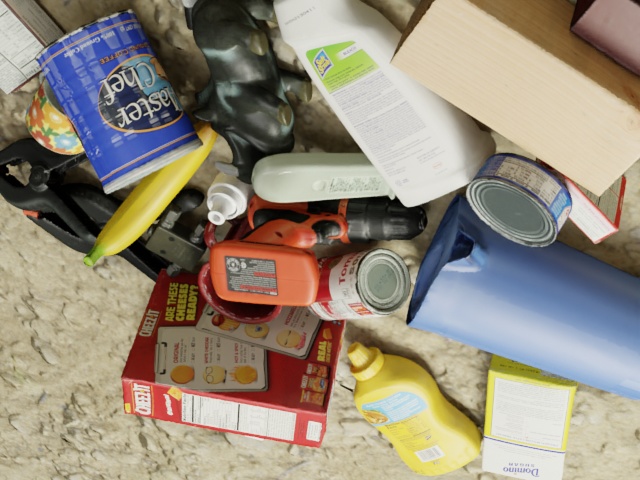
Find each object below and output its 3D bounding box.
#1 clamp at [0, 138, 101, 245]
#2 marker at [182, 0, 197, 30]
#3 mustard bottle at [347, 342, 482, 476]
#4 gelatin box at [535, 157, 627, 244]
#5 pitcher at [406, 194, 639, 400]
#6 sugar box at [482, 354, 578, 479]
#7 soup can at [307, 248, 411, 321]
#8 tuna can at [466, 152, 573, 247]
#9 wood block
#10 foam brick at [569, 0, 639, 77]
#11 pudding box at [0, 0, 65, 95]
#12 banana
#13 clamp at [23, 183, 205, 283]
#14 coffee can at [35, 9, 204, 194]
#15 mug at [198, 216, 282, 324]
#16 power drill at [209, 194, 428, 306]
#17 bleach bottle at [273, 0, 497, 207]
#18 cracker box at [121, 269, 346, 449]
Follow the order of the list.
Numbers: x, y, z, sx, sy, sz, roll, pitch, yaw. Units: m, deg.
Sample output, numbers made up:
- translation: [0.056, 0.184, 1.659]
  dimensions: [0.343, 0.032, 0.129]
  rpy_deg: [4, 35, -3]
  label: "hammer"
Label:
- translation: [-0.288, -0.057, 1.140]
  dimensions: [0.172, 0.120, 0.039]
  rpy_deg: [1, 173, 27]
  label: "clamp"
- translation: [-0.120, -0.240, 0.951]
  dimensions: [0.020, 0.020, 0.121]
  rpy_deg: [6, 131, 18]
  label: "marker"
- translation: [0.095, 0.186, 1.213]
  dimensions: [0.096, 0.058, 0.191]
  rpy_deg: [-25, 117, 35]
  label: "mustard bottle"
- translation: [0.226, -0.052, 0.934]
  dimensions: [0.089, 0.073, 0.030]
  rpy_deg: [41, 132, -16]
  label: "gelatin box"
- translation: [0.211, 0.062, 1.018]
  dimensions: [0.243, 0.149, 0.145]
  rpy_deg: [22, 119, -1]
  label: "pitcher"
- translation: [0.230, 0.195, 1.175]
  dimensions: [0.093, 0.048, 0.176]
  rpy_deg: [10, 136, 14]
  label: "sugar box"
- translation: [0.036, 0.046, 1.083]
  dimensions: [0.068, 0.068, 0.102]
  rpy_deg: [46, 153, -19]
  label: "soup can"
- translation: [0.169, -0.034, 0.904]
  dimensions: [0.086, 0.033, 0.086]
  rpy_deg: [31, 159, 13]
  label: "tuna can"
- translation: [0.174, -0.141, 0.867]
  dimensions: [0.206, 0.090, 0.091]
  rpy_deg: [31, 135, -6]
  label: "wood block"
- translation: [0.243, -0.174, 0.833]
  dimensions: [0.078, 0.053, 0.051]
  rpy_deg: [31, 134, -7]
  label: "foam brick"
- translation: [-0.312, -0.208, 1.048]
  dimensions: [0.090, 0.039, 0.113]
  rpy_deg: [-23, 120, 36]
  label: "pudding box"
- translation: [-0.166, -0.049, 1.089]
  dimensions: [0.037, 0.069, 0.198]
  rpy_deg: [39, 99, -16]
  label: "banana"
- translation: [-0.223, -0.021, 1.179]
  dimensions: [0.210, 0.036, 0.165]
  rpy_deg: [20, 133, 0]
  label: "clamp"
- translation: [-0.185, -0.128, 0.991]
  dimensions: [0.103, 0.102, 0.140]
  rpy_deg: [-23, 97, 36]
  label: "coffee can"
- translation: [-0.078, 0.020, 1.121]
  dimensions: [0.093, 0.081, 0.117]
  rpy_deg: [-24, 117, 37]
  label: "mug"
- translation: [-0.007, 0.001, 1.005]
  dimensions: [0.185, 0.187, 0.057]
  rpy_deg: [2, 110, 21]
  label: "power drill"
- translation: [0.047, -0.149, 0.934]
  dimensions: [0.103, 0.068, 0.250]
  rpy_deg: [-25, 114, 33]
  label: "bleach bottle"
- translation: [-0.087, 0.126, 1.144]
  dimensions: [0.213, 0.164, 0.072]
  rpy_deg: [9, 133, 3]
  label: "cracker box"
